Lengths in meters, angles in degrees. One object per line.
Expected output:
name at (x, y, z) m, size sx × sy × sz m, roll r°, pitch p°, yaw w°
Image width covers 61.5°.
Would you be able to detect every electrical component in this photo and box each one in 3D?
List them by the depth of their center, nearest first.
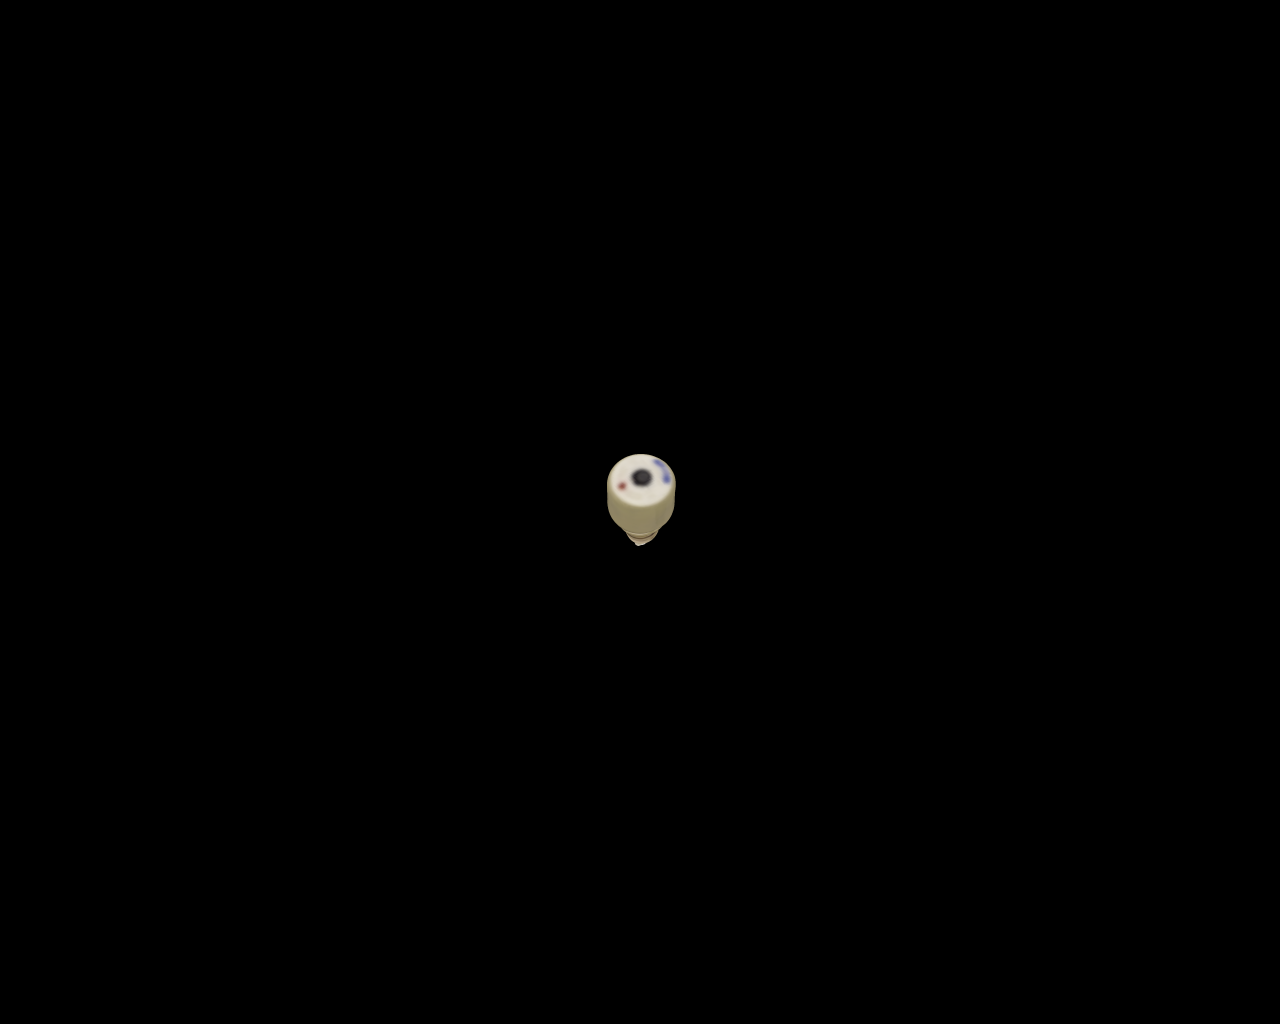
electrical component at (0.001, -0.003, 0.650) m, size 0.040 × 0.040 × 0.078 m, roll 0°, pitch -31°, yaw 0°
